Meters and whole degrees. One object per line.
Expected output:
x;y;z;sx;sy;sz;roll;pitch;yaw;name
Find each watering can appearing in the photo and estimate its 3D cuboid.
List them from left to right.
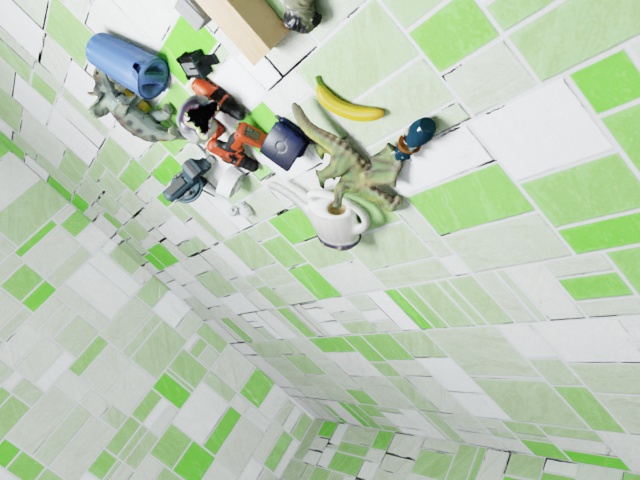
0.005;-0.081;1.609;0.349;0.106;0.219;17;145;28;watering can

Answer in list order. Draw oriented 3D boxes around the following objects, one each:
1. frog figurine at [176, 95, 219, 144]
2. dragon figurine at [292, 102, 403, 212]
-0.356;-0.346;1.495;0.160;0.123;0.137;-167;75;-71;frog figurine
0.103;-0.212;1.370;0.242;0.125;0.402;-8;132;28;dragon figurine
